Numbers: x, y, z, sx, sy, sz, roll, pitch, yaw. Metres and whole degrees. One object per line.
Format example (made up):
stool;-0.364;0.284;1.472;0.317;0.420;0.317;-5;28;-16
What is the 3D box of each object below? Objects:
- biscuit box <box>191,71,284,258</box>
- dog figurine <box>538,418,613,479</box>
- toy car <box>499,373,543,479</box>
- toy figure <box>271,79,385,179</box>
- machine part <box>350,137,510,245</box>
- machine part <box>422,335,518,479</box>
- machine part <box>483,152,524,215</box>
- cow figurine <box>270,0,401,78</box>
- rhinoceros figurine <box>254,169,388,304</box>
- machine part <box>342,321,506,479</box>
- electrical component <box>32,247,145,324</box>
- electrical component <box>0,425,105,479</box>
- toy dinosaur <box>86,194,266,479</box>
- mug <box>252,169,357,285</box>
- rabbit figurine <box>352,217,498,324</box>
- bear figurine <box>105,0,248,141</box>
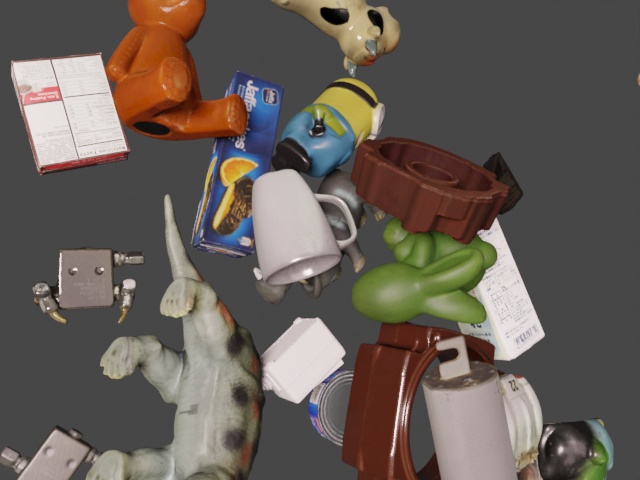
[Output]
biscuit box;-0.092;-0.085;0.612;0.063;0.059;0.202;14;77;-22
dog figurine;0.295;0.343;0.668;0.108;0.191;0.219;4;65;-30
toy car;0.221;0.254;0.611;0.073;0.056;0.201;-5;90;-40
toy figure;0.012;-0.133;0.637;0.180;0.082;0.089;-40;106;-39
machine part;0.123;-0.063;0.616;0.179;0.179;0.056;4;120;-24
machine part;0.158;0.215;0.548;0.079;0.079;0.243;-13;95;-25
machine part;0.255;-0.077;0.747;0.084;0.039;0.139;66;23;-8
cow figurine;0.020;-0.296;0.682;0.195;0.085;0.127;22;68;-23
rhinoceros figurine;-0.001;-0.002;0.635;0.112;0.073;0.190;41;68;-15
machine part;0.131;0.205;0.632;0.201;0.087;0.201;20;75;-35
electrical component;-0.231;0.045;0.539;0.102;0.045;0.078;6;81;-23
electrical component;-0.254;0.212;0.517;0.094;0.021;0.063;37;69;-14
toy dinosaur;-0.112;0.168;0.536;0.192;0.131;0.405;43;46;-56
mug;-0.021;-0.020;0.555;0.110;0.080;0.107;-18;75;-10
rabbit figurine;0.120;0.052;0.623;0.170;0.159;0.121;-27;114;-39
bear figurine;-0.148;-0.207;0.565;0.120;0.132;0.196;25;68;-53
